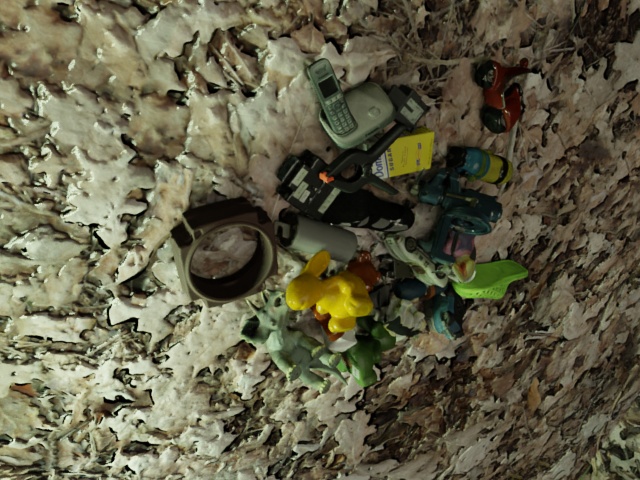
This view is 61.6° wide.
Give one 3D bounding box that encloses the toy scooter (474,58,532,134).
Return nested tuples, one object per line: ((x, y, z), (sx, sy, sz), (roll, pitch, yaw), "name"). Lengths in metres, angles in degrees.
((0.435, -0.344, 1.243), (0.135, 0.075, 0.183), (-34, 124, -10), "toy scooter")

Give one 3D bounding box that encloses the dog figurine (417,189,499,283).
((0.372, -0.022, 1.368), (0.219, 0.108, 0.191), (-46, 109, -4), "dog figurine")

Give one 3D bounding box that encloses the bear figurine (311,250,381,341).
((0.068, 0.126, 1.278), (0.196, 0.132, 0.120), (-28, 127, -5), "bear figurine")

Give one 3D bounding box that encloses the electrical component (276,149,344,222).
((-0.023, -0.118, 1.121), (0.134, 0.058, 0.115), (34, 95, -39), "electrical component")

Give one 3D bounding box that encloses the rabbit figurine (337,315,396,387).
((0.129, 0.271, 1.427), (0.170, 0.121, 0.158), (-29, 121, -32), "rabbit figurine")

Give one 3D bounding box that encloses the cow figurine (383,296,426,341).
((0.227, 0.223, 1.423), (0.167, 0.068, 0.098), (43, 68, -44), "cow figurine")

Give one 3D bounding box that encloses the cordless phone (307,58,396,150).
((0.056, -0.285, 1.054), (0.146, 0.089, 0.184), (-33, 125, -9), "cordless phone")

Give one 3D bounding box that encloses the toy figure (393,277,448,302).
((0.270, 0.128, 1.437), (0.154, 0.058, 0.064), (-1, 99, -27), "toy figure")

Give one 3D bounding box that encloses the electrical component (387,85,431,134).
((0.173, -0.286, 1.140), (0.119, 0.048, 0.075), (26, 102, -37), "electrical component")

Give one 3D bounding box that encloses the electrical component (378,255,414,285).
((0.195, 0.073, 1.374), (0.102, 0.045, 0.078), (-12, 95, -27), "electrical component")

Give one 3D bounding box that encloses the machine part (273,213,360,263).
((-0.002, -0.004, 1.190), (0.243, 0.079, 0.079), (16, 108, -35), "machine part")

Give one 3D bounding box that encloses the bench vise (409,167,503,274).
((0.301, -0.043, 1.247), (0.224, 0.129, 0.240), (20, 75, -5), "bench vise")

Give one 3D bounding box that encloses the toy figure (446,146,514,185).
((0.391, -0.178, 1.305), (0.180, 0.089, 0.082), (10, 119, -36), "toy figure")

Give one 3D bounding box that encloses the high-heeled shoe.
((0.103, -0.051, 1.249), (0.249, 0.086, 0.145), (-4, 157, -6), "high-heeled shoe")

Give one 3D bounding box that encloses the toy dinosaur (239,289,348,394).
((-0.062, 0.258, 1.275), (0.131, 0.192, 0.404), (-47, 147, -12), "toy dinosaur")

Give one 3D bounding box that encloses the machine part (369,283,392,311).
((0.124, 0.158, 1.385), (0.139, 0.039, 0.084), (-14, 129, -24), "machine part")

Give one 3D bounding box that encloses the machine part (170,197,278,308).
((-0.191, 0.028, 1.094), (0.201, 0.087, 0.200), (-16, 125, -20), "machine part")

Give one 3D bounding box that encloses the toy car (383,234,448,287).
((0.237, 0.050, 1.327), (0.201, 0.074, 0.056), (38, 73, -24), "toy car")

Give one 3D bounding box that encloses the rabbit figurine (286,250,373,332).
((0.009, 0.104, 1.135), (0.173, 0.162, 0.122), (4, 151, -26), "rabbit figurine")

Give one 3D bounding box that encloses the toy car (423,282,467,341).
((0.340, 0.203, 1.488), (0.103, 0.162, 0.109), (-17, 127, 33), "toy car")
